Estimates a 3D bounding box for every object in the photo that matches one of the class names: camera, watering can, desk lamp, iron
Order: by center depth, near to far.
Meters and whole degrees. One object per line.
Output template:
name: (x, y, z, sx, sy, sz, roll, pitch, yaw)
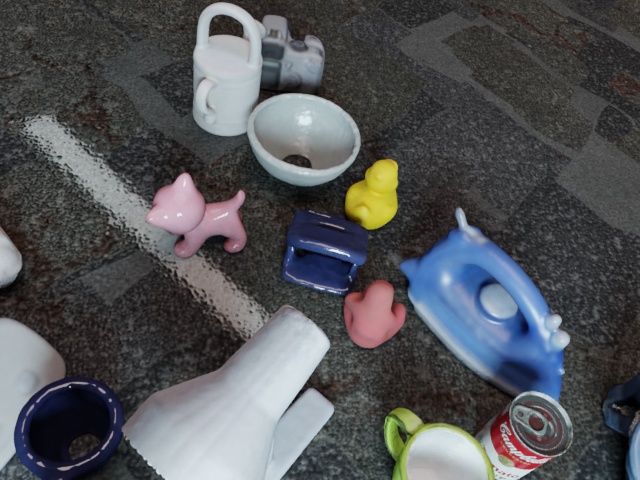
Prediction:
desk lamp: (-0.068, 0.161, 0.527, 0.117, 0.213, 0.204, 36, 54, 15)
iron: (0.223, 0.081, 0.700, 0.119, 0.141, 0.257, -28, 64, -29)
watering can: (-0.134, -0.262, 0.841, 0.101, 0.194, 0.173, 6, 53, -8)
camera: (-0.064, -0.331, 0.969, 0.143, 0.101, 0.137, 6, 53, -8)

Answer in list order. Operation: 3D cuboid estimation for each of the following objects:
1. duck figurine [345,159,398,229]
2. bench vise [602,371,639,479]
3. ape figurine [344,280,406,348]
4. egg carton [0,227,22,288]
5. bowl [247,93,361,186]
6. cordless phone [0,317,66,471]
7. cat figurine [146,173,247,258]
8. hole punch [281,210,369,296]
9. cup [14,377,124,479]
duck figurine: (0.081, -0.073, 0.818, 0.077, 0.086, 0.105, 28, 53, 9)
bench vise: (0.380, 0.195, 0.602, 0.121, 0.220, 0.207, 3, 53, -10)
ape figurine: (0.067, 0.083, 0.694, 0.077, 0.092, 0.076, 29, 53, 9)
egg carton: (-0.417, 0.008, 0.652, 0.150, 0.069, 0.107, 40, 55, 17)
bowl: (-0.028, -0.136, 0.847, 0.167, 0.075, 0.167, 6, 53, -8)
cordless phone: (-0.315, 0.124, 0.515, 0.094, 0.185, 0.148, 21, 52, 3)
cat figurine: (-0.153, -0.036, 0.716, 0.128, 0.118, 0.067, -9, 56, -19)
hole punch: (0.007, 0.003, 0.741, 0.108, 0.091, 0.101, 15, 52, -2)
cup: (-0.229, 0.200, 0.535, 0.092, 0.095, 0.117, 4, 53, -10)
